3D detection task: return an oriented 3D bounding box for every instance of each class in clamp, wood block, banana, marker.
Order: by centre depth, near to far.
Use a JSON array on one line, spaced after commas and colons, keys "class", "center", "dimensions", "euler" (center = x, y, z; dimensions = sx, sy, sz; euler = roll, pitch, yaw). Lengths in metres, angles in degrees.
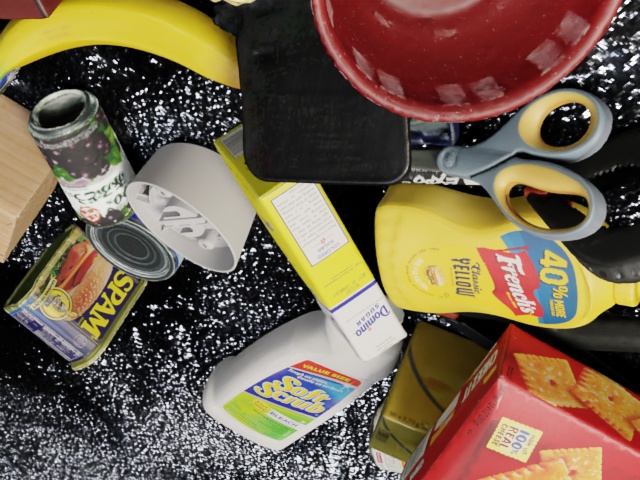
[{"class": "clamp", "center": [0.206, -0.026, 0.579], "dimensions": [0.036, 0.164, 0.210], "euler": [31, 173, -38]}, {"class": "banana", "center": [-0.131, -0.130, 0.690], "dimensions": [0.198, 0.037, 0.069], "euler": [1, 104, 18]}, {"class": "marker", "center": [0.079, -0.045, 0.699], "dimensions": [0.121, 0.020, 0.020], "euler": [4, 140, 29]}, {"class": "clamp", "center": [0.170, 0.066, 0.770], "dimensions": [0.171, 0.039, 0.120], "euler": [22, 144, 6]}, {"class": "wood block", "center": [-0.312, -0.083, 0.841], "dimensions": [0.206, 0.090, 0.091], "euler": [31, 146, -8]}]

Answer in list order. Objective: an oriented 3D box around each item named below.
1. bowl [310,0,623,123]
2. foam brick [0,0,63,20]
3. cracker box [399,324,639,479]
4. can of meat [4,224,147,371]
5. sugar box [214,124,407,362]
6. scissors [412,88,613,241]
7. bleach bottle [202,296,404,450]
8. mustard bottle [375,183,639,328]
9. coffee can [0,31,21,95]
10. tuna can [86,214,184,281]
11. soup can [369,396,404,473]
[{"class": "bowl", "center": [0.067, -0.140, 0.511], "dimensions": [0.162, 0.055, 0.162], "euler": [-7, 123, -12]}, {"class": "foam brick", "center": [-0.194, -0.184, 0.664], "dimensions": [0.051, 0.053, 0.078], "euler": [4, 139, 29]}, {"class": "cracker box", "center": [0.179, 0.179, 0.740], "dimensions": [0.213, 0.072, 0.164], "euler": [30, 125, 0]}, {"class": "can of meat", "center": [-0.215, 0.049, 0.941], "dimensions": [0.084, 0.102, 0.058], "euler": [43, 143, -19]}, {"class": "sugar box", "center": [-0.005, 0.001, 0.754], "dimensions": [0.093, 0.048, 0.176], "euler": [51, 171, 52]}, {"class": "scissors", "center": [0.096, -0.064, 0.654], "dimensions": [0.016, 0.096, 0.202], "euler": [14, -166, -47]}, {"class": "bleach bottle", "center": [-0.010, 0.105, 0.918], "dimensions": [0.102, 0.068, 0.251], "euler": [33, 143, -10]}, {"class": "mustard bottle", "center": [0.135, 0.014, 0.706], "dimensions": [0.192, 0.058, 0.096], "euler": [7, 129, 25]}, {"class": "coffee can", "center": [-0.290, -0.146, 0.732], "dimensions": [0.103, 0.102, 0.140], "euler": [-11, 132, 41]}, {"class": "tuna can", "center": [-0.151, -0.005, 0.888], "dimensions": [0.086, 0.033, 0.086], "euler": [17, 145, 13]}, {"class": "soup can", "center": [0.102, 0.175, 0.932], "dimensions": [0.102, 0.068, 0.068], "euler": [5, 141, 28]}]
